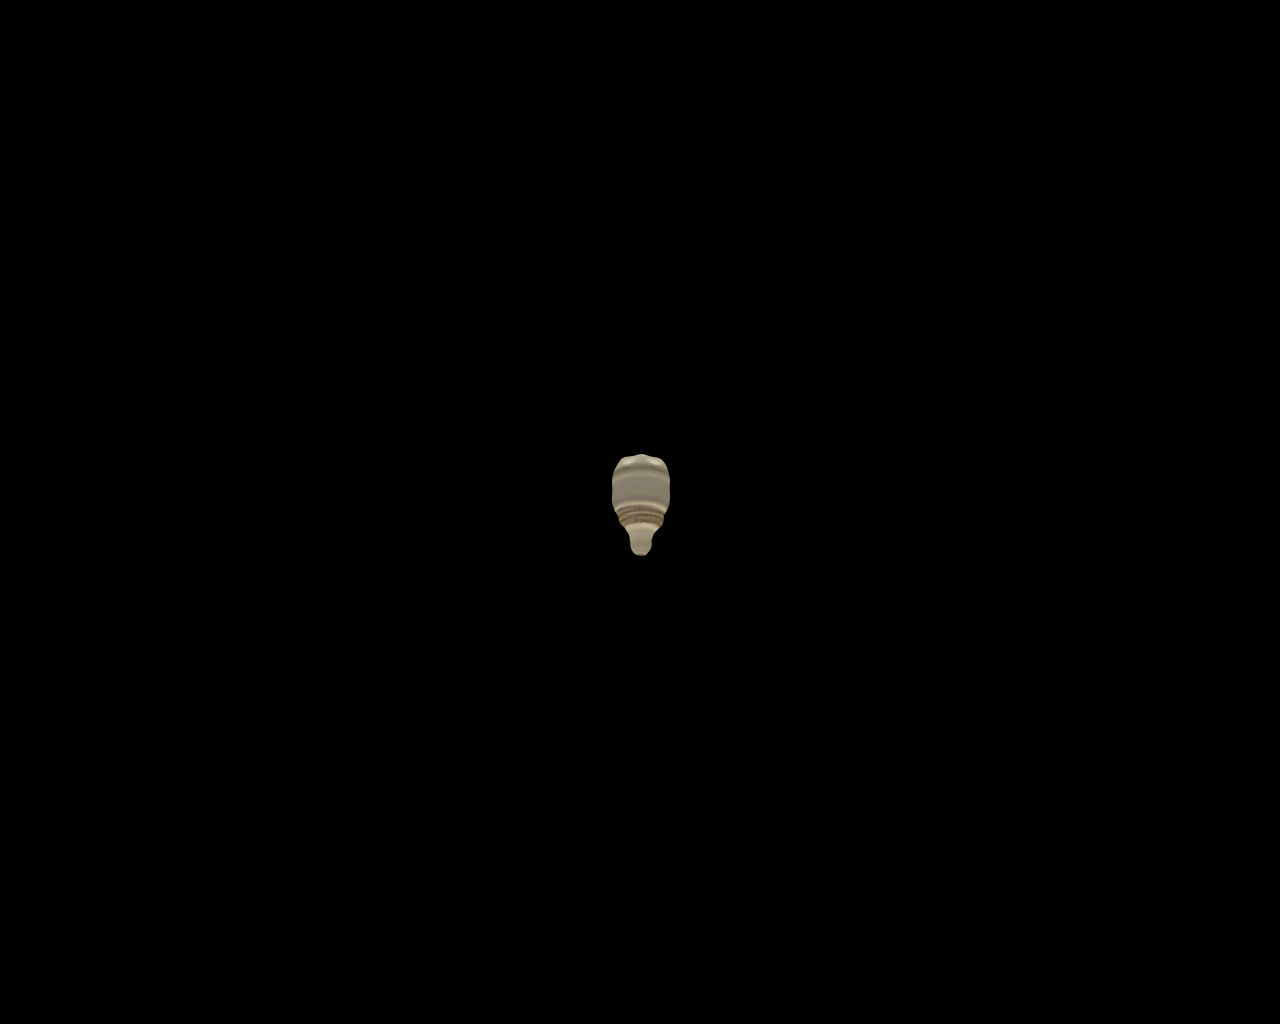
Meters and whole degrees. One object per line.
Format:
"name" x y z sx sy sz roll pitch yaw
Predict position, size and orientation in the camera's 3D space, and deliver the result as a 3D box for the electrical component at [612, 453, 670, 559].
"electrical component" 0.001 -0.003 0.650 0.035 0.061 0.035 0 -19 0
